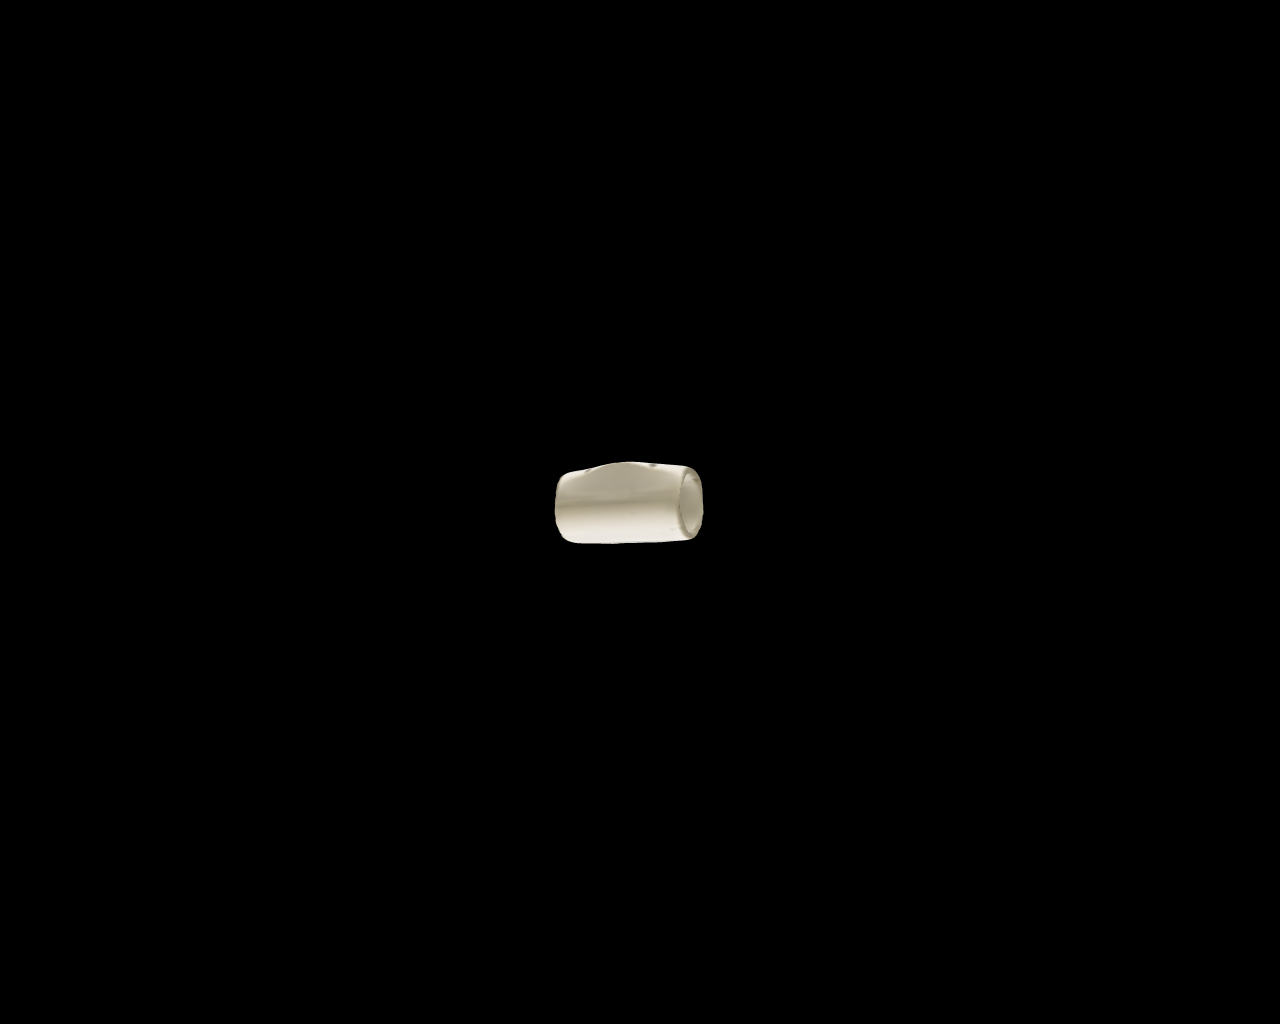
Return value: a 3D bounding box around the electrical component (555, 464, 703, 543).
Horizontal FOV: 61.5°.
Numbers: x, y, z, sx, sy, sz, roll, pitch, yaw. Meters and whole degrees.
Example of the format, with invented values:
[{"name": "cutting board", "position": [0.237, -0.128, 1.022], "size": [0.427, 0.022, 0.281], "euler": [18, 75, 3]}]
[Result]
[{"name": "electrical component", "position": [0.001, -0.003, 0.650], "size": [0.077, 0.043, 0.079], "euler": [-3, -7, 22]}]
